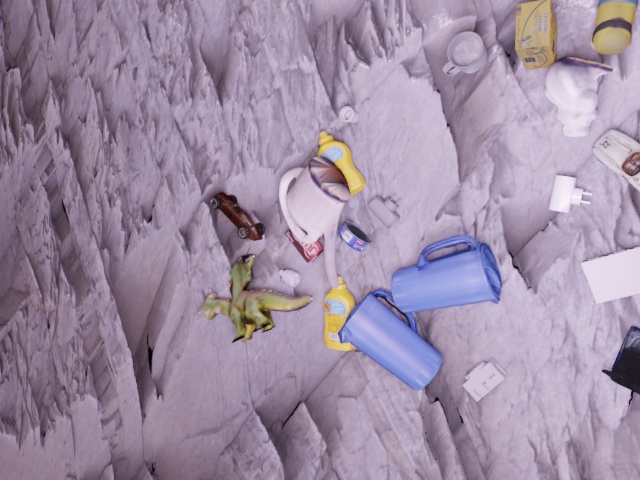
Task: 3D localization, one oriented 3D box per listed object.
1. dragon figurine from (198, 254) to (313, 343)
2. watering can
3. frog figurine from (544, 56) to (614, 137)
[{"bbox_3d":[-0.202,0.156,1.497,0.406,0.246,0.122,-32,-23,26],"label":"dragon figurine"},{"bbox_3d":[0.004,-0.067,1.329,0.104,0.353,0.220,-4,-38,-44],"label":"watering can"},{"bbox_3d":[0.535,-0.305,1.100,0.123,0.157,0.140,3,24,-25],"label":"frog figurine"}]
